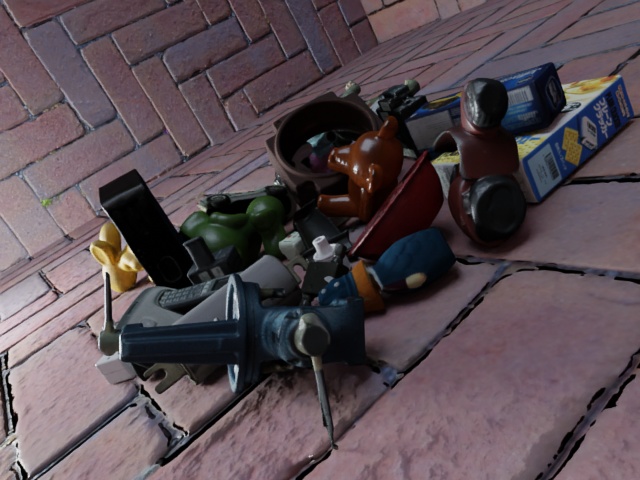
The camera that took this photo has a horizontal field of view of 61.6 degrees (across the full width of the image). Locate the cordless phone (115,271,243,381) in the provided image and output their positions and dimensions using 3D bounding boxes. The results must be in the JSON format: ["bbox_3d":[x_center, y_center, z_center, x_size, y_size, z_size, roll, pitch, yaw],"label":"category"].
[{"bbox_3d":[-0.166,0.102,0.721,0.184,0.088,0.147,-20,21,12],"label":"cordless phone"}]

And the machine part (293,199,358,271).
[{"bbox_3d":[-0.002,-0.002,0.777,0.084,0.039,0.139,-32,42,2],"label":"machine part"}]

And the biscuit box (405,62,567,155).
[{"bbox_3d":[0.211,-0.166,0.705,0.203,0.059,0.063,-5,31,51],"label":"biscuit box"}]

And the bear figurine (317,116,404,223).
[{"bbox_3d":[0.054,-0.097,0.766,0.132,0.120,0.195,11,-9,13],"label":"bear figurine"}]

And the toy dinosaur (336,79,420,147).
[{"bbox_3d":[0.109,-0.274,1.237,0.405,0.131,0.192,8,53,52],"label":"toy dinosaur"}]

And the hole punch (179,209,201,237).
[{"bbox_3d":[-0.225,0.014,1.030,0.115,0.092,0.142,-53,6,35],"label":"hole punch"}]

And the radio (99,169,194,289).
[{"bbox_3d":[-0.262,0.006,0.866,0.073,0.229,0.131,-33,25,-10],"label":"radio"}]

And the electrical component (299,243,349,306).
[{"bbox_3d":[0.004,0.048,0.649,0.063,0.021,0.094,1,70,53],"label":"electrical component"}]

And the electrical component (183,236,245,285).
[{"bbox_3d":[-0.156,0.042,0.796,0.075,0.119,0.048,-25,20,17],"label":"electrical component"}]

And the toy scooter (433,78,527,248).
[{"bbox_3d":[0.174,-0.085,0.617,0.075,0.183,0.135,-7,4,-10],"label":"toy scooter"}]

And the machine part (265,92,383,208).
[{"bbox_3d":[0.017,-0.161,0.966,0.201,0.087,0.201,-29,56,-7],"label":"machine part"}]

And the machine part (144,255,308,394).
[{"bbox_3d":[-0.108,0.094,0.662,0.243,0.079,0.079,-38,22,-23],"label":"machine part"}]

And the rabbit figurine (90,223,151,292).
[{"bbox_3d":[-0.389,0.041,1.099,0.173,0.162,0.122,-39,27,25],"label":"rabbit figurine"}]

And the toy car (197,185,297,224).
[{"bbox_3d":[-0.135,-0.056,0.996,0.202,0.073,0.056,-13,25,-28],"label":"toy car"}]

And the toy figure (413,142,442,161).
[{"bbox_3d":[0.244,-0.185,0.880,0.180,0.089,0.082,-29,45,26],"label":"toy figure"}]

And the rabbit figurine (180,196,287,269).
[{"bbox_3d":[-0.124,-0.022,0.901,0.170,0.121,0.159,-41,26,-25],"label":"rabbit figurine"}]

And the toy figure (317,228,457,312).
[{"bbox_3d":[0.071,0.041,0.586,0.154,0.057,0.064,-29,5,11],"label":"toy figure"}]

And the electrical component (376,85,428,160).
[{"bbox_3d":[0.161,-0.217,0.985,0.058,0.134,0.115,-33,22,-9],"label":"electrical component"}]

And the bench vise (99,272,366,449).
[{"bbox_3d":[-0.084,0.094,0.511,0.241,0.128,0.224,0,5,-15],"label":"bench vise"}]

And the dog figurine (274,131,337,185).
[{"bbox_3d":[-0.030,-0.164,1.160,0.191,0.108,0.219,-35,16,-11],"label":"dog figurine"}]
